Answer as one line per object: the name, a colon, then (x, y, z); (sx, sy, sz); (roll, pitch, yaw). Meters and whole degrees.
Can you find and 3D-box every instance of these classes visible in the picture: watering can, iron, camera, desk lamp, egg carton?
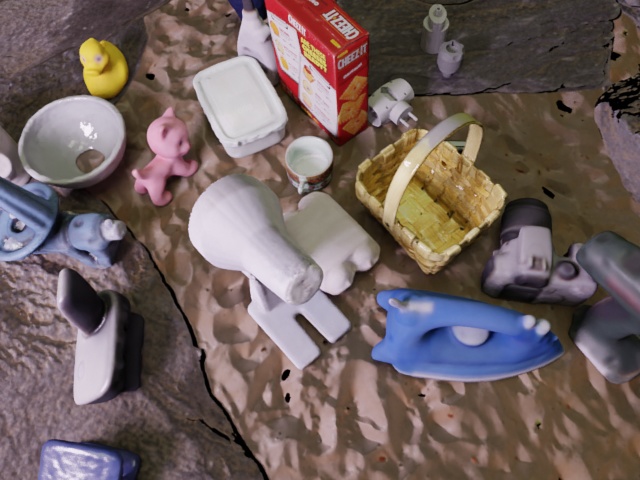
watering can: (-0.518, -0.147, 0.854); (0.172, 0.194, 0.101); (15, 67, 10)
iron: (0.199, 0.111, 0.729); (0.258, 0.141, 0.118); (5, 66, 5)
camera: (0.304, 0.011, 0.792); (0.143, 0.101, 0.137); (7, 66, 6)
desk lamp: (-0.057, 0.039, 0.735); (0.118, 0.214, 0.203); (-40, 69, -14)
egg carton: (0.008, 0.003, 0.828); (0.107, 0.069, 0.150); (-40, 69, -14)

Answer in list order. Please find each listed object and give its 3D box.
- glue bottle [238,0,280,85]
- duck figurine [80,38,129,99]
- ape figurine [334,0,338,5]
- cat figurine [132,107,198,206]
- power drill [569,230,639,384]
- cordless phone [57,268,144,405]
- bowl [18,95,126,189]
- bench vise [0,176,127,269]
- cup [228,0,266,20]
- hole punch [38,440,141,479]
glue bottle: (-0.104, -0.328, 0.928); (0.078, 0.173, 0.037); (29, 70, 15)
duck figurine: (-0.377, -0.307, 0.981); (0.077, 0.086, 0.104); (-1, 65, 3)
ape figurine: (0.014, -0.386, 0.993); (0.076, 0.092, 0.078); (20, 68, 12)
cat figurine: (-0.241, -0.134, 0.877); (0.067, 0.118, 0.128); (28, 70, 15)
power drill: (0.390, 0.103, 0.686); (0.076, 0.208, 0.229); (-33, 68, -11)
cordless phone: (-0.296, 0.123, 0.724); (0.094, 0.185, 0.147); (-9, 65, -1)
bowl: (-0.380, -0.144, 0.912); (0.167, 0.075, 0.167); (-1, 65, 3)
bench vise: (-0.380, -0.042, 0.785); (0.207, 0.220, 0.121); (-12, 65, -2)
cup: (-0.112, -0.435, 1.021); (0.117, 0.095, 0.092); (6, 66, 6)
hole punch: (-0.284, 0.299, 0.695); (0.108, 0.091, 0.101); (8, 66, 7)
